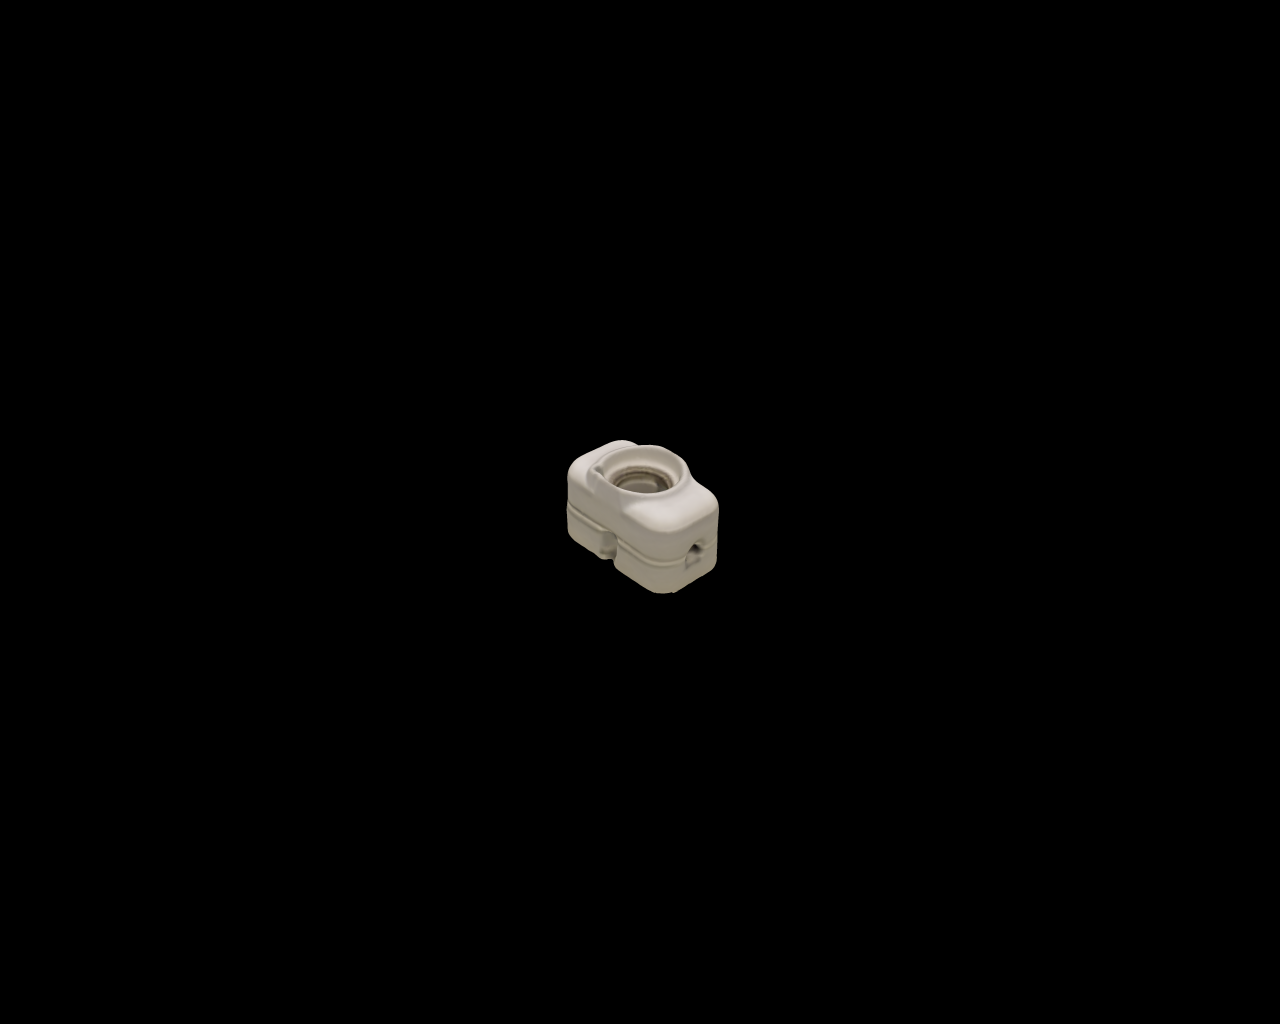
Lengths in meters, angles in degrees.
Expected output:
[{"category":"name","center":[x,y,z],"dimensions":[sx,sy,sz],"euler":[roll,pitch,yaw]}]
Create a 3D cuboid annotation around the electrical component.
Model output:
[{"category":"electrical component","center":[0.001,-0.003,0.650],"dimensions":[0.054,0.059,0.095],"euler":[-27,44,-33]}]
